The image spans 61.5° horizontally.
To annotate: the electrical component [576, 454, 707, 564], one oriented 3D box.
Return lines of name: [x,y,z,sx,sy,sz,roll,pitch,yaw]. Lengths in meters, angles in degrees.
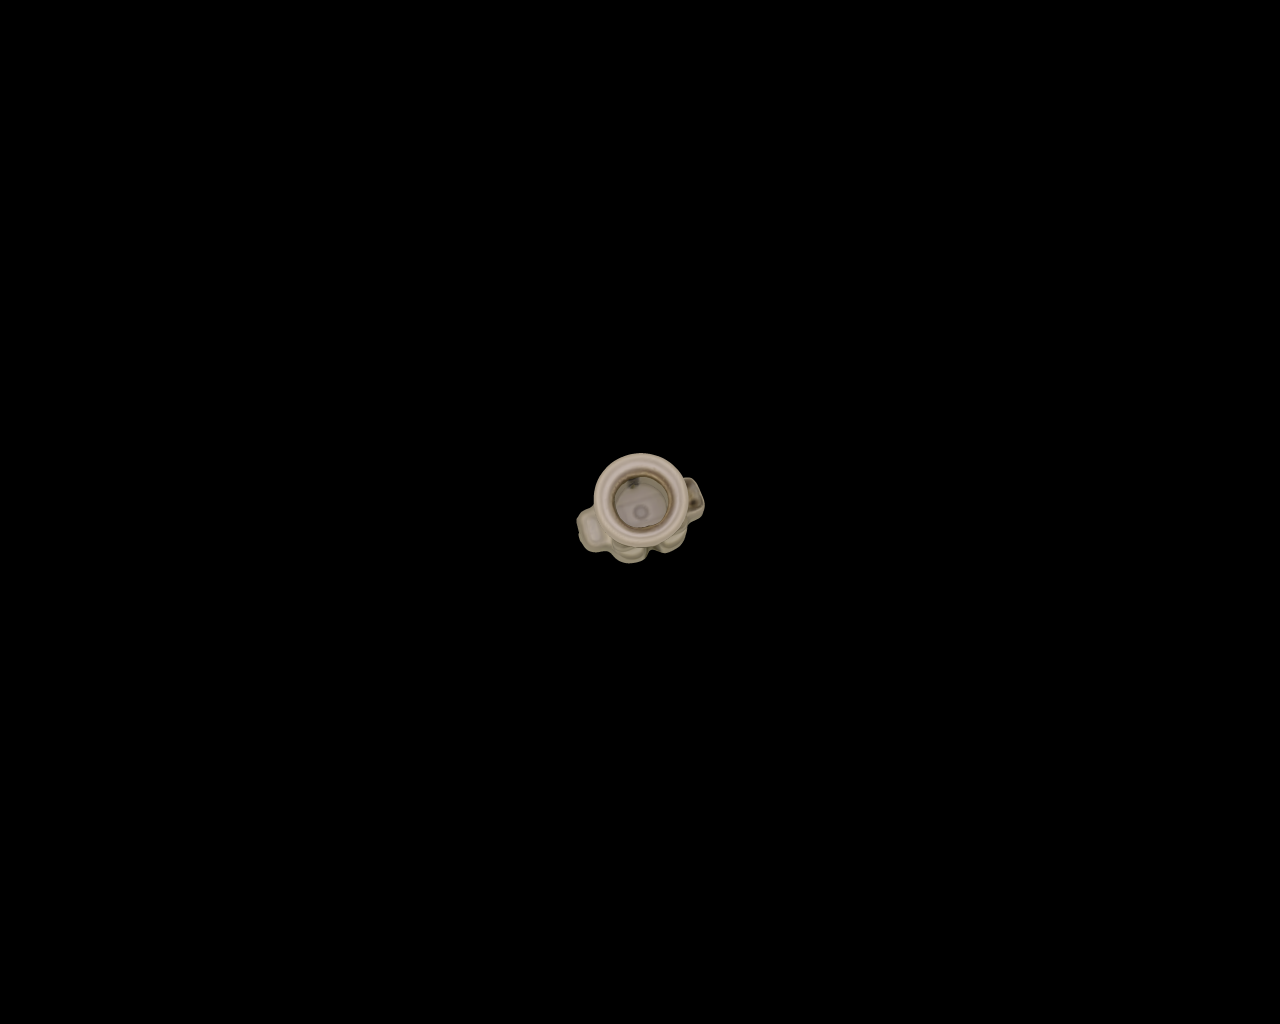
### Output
electrical component: [0.001,-0.003,0.650,0.078,0.058,0.057,-18,-11,-4]
